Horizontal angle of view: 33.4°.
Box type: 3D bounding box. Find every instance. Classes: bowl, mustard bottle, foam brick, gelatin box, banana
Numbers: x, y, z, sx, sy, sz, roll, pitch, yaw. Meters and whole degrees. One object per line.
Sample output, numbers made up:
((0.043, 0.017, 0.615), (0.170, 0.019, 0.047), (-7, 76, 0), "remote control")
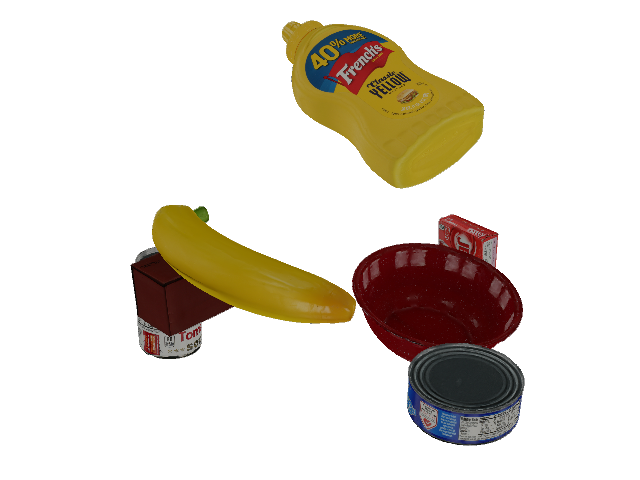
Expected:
((0.106, 0.070, 1.010), (0.162, 0.055, 0.162), (6, 34, -4), "bowl")
((0.034, -0.124, 0.856), (0.096, 0.058, 0.192), (-34, 55, -21), "mustard bottle")
((-0.115, 0.037, 0.916), (0.078, 0.051, 0.053), (-24, 33, -35), "foam brick")
((0.177, 0.021, 1.295), (0.030, 0.089, 0.073), (-22, 34, -33), "gelatin box")
((-0.059, 0.010, 0.691), (0.069, 0.037, 0.198), (-16, 30, -30), "banana")

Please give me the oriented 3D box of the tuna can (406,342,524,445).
((0.107, 0.114, 0.796), (0.086, 0.034, 0.086), (1, 29, -1), "tuna can")

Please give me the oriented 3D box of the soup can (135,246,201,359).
((-0.159, 0.065, 1.122), (0.068, 0.102, 0.068), (2, 24, -1), "soup can")
